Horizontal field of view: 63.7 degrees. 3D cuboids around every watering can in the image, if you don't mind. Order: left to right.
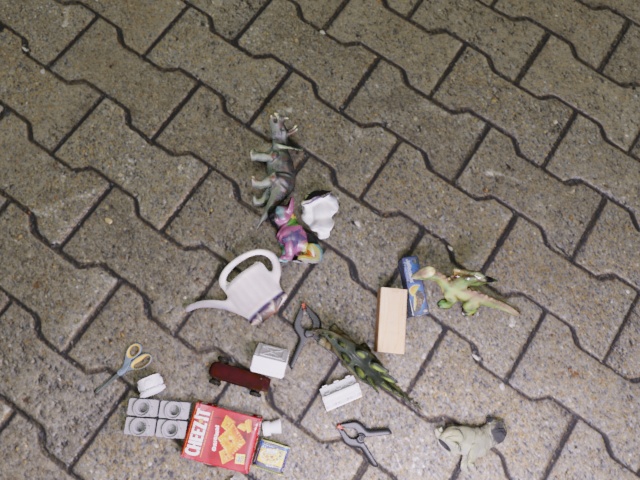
[{"bbox_3d":[-0.259,0.187,1.702,0.348,0.103,0.226,-40,81,-2],"label":"watering can"}]

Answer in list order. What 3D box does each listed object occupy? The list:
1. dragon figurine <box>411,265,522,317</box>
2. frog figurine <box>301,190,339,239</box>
[{"bbox_3d":[0.494,0.162,1.674,0.410,0.239,0.124,14,72,3],"label":"dragon figurine"},{"bbox_3d":[0.005,-0.091,1.802,0.138,0.124,0.157,-28,115,-18],"label":"frog figurine"}]
